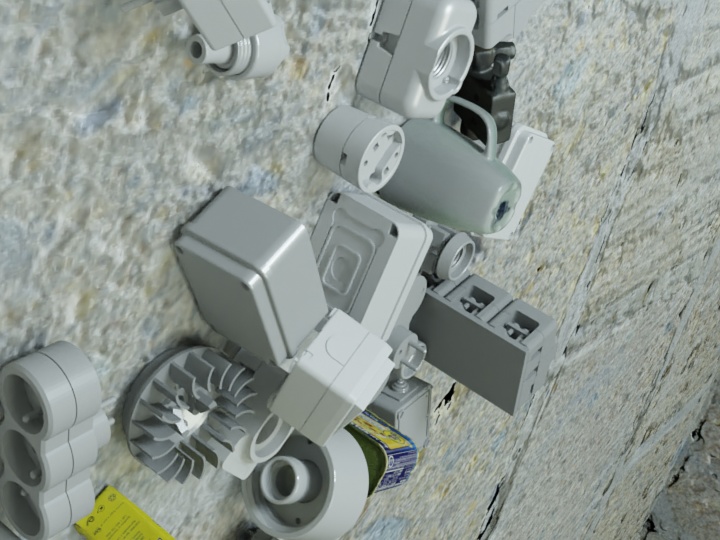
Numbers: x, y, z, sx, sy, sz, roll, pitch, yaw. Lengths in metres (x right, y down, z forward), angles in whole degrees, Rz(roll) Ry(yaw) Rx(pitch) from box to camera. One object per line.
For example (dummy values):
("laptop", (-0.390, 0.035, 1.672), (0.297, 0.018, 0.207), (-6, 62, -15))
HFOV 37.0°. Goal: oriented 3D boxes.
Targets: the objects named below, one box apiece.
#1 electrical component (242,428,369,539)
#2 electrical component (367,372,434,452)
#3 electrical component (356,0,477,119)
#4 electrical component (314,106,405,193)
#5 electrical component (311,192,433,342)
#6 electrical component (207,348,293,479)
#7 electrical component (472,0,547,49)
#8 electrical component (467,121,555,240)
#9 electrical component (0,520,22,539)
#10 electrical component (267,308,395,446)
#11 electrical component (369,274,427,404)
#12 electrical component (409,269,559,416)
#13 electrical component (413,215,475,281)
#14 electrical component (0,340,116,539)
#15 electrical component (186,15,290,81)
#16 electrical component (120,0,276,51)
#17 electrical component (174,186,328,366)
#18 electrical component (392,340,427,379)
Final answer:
("electrical component", (-0.054, 0.184, 0.939), (0.060, 0.108, 0.108), (20, 99, -57))
("electrical component", (0.032, 0.145, 1.098), (0.062, 0.061, 0.096), (-32, 134, -42))
("electrical component", (0.046, -0.164, 0.808), (0.054, 0.059, 0.095), (-11, 126, -56))
("electrical component", (-0.001, -0.093, 0.813), (0.055, 0.047, 0.055), (-40, 147, -33))
("electrical component", (0.000, 0.000, 0.874), (0.057, 0.078, 0.113), (2, 115, -57))
("electrical component", (-0.089, 0.116, 0.862), (0.089, 0.056, 0.050), (-55, 152, -9))
("electrical component", (0.110, -0.224, 0.869), (0.089, 0.050, 0.055), (-43, 149, -29))
("electrical component", (0.130, -0.089, 1.028), (0.078, 0.057, 0.113), (3, 114, -60))
("electrical component", (-0.232, 0.221, 0.718), (0.061, 0.061, 0.096), (-47, 150, -24))
("electrical component", (-0.022, 0.087, 0.810), (0.061, 0.061, 0.096), (-52, 176, -38))
("electrical component", (0.028, 0.066, 0.991), (0.052, 0.074, 0.138), (-3, 119, -59))
("electrical component", (0.110, 0.057, 1.035), (0.062, 0.150, 0.089), (-37, 145, -36))
("electrical component", (0.073, -0.020, 1.001), (0.048, 0.055, 0.066), (-6, 122, -58))
("electrical component", (-0.186, 0.104, 0.689), (0.074, 0.052, 0.138), (-28, 139, -46))
("electrical component", (-0.076, -0.135, 0.648), (0.062, 0.043, 0.043), (-21, 134, -48))
("electrical component", (-0.095, -0.159, 0.571), (0.076, 0.083, 0.047), (-20, 151, 7))
("electrical component", (-0.075, 0.007, 0.754), (0.057, 0.078, 0.113), (-50, 151, -25))
("electrical component", (0.035, 0.078, 1.044), (0.040, 0.046, 0.040), (-40, 147, -33))
